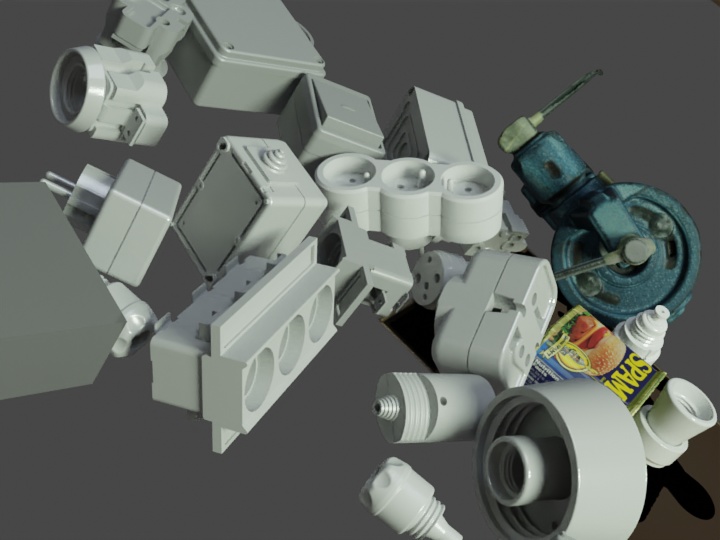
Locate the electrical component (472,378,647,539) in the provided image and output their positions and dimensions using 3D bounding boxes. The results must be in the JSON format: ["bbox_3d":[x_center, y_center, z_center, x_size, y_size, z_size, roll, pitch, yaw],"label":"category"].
[{"bbox_3d":[0.111,0.119,0.643,0.060,0.108,0.108,3,45,-31],"label":"electrical component"}]

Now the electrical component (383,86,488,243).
[{"bbox_3d":[0.058,-0.086,0.876,0.057,0.078,0.113,18,37,-20],"label":"electrical component"}]

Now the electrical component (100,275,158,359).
[{"bbox_3d":[-0.145,0.020,0.601,0.061,0.035,0.035,40,33,12],"label":"electrical component"}]

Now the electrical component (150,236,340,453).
[{"bbox_3d":[-0.065,0.037,0.618,0.063,0.078,0.121,13,28,18],"label":"electrical component"}]

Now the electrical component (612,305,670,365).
[{"bbox_3d":[0.219,0.056,0.847,0.040,0.078,0.040,12,47,-13],"label":"electrical component"}]

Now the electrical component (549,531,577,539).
[{"bbox_3d":[0.131,0.201,0.603,0.096,0.061,0.061,28,33,-25],"label":"electrical component"}]

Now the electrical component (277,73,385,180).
[{"bbox_3d":[-0.023,-0.112,0.850,0.062,0.061,0.096,17,37,-26],"label":"electrical component"}]

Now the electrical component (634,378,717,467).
[{"bbox_3d":[0.230,0.114,0.799,0.045,0.055,0.045,24,35,-17],"label":"electrical component"}]

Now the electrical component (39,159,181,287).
[{"bbox_3d":[-0.152,-0.038,0.634,0.076,0.047,0.083,26,14,-13],"label":"electrical component"}]

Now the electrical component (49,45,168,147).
[{"bbox_3d":[-0.173,-0.120,0.731,0.057,0.058,0.078,2,46,-44],"label":"electrical component"}]

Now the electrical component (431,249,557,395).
[{"bbox_3d":[0.090,0.035,0.738,0.059,0.053,0.095,11,59,29],"label":"electrical component"}]

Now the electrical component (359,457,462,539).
[{"bbox_3d":[0.031,0.137,0.612,0.061,0.035,0.035,39,33,1],"label":"electrical component"}]

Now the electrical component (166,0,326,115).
[{"bbox_3d":[-0.101,-0.182,0.874,0.109,0.056,0.108,-1,47,-42],"label":"electrical component"}]

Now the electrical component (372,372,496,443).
[{"bbox_3d":[0.042,0.086,0.676,0.081,0.043,0.043,5,43,-37],"label":"electrical component"}]

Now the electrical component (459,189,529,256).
[{"bbox_3d":[0.104,-0.044,0.895,0.066,0.048,0.055,6,50,-37],"label":"electrical component"}]

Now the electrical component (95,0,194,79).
[{"bbox_3d":[-0.165,-0.176,0.808,0.058,0.057,0.078,31,33,-7],"label":"electrical component"}]

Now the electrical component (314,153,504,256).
[{"bbox_3d":[0.036,-0.040,0.802,0.138,0.073,0.052,5,40,9],"label":"electrical component"}]

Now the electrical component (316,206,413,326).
[{"bbox_3d":[0.000,0.000,0.750,0.064,0.042,0.081,20,37,-29],"label":"electrical component"}]

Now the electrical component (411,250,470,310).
[{"bbox_3d":[0.072,0.011,0.797,0.055,0.045,0.045,11,40,-32],"label":"electrical component"}]

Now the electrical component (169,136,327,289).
[{"bbox_3d":[-0.067,-0.041,0.691,0.061,0.096,0.061,-3,49,-48],"label":"electrical component"}]
